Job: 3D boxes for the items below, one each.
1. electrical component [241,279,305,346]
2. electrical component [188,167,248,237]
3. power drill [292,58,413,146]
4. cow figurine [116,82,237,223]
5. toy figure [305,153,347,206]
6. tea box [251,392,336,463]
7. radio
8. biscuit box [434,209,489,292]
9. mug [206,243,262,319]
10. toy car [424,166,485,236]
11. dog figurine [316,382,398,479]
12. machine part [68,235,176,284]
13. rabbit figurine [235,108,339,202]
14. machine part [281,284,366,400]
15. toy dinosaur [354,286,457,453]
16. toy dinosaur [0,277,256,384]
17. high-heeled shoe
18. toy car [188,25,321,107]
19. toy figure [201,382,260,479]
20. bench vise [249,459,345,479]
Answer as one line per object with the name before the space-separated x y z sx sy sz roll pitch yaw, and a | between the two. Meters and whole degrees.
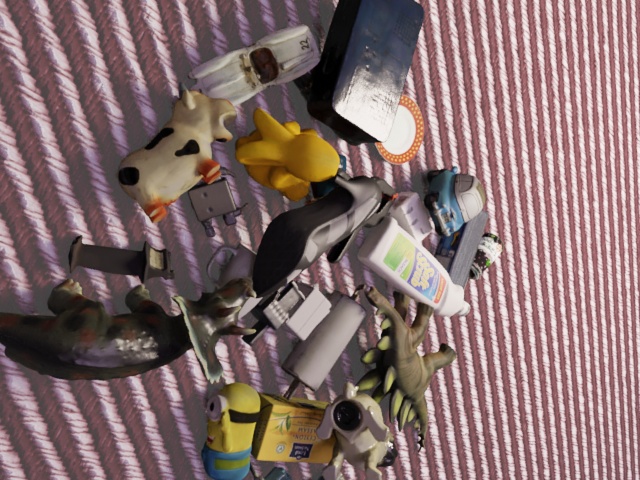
electrical component | -0.090 0.114 0.885 0.119 0.075 0.047 -42 118 -18
electrical component | -0.158 -0.064 0.830 0.078 0.045 0.102 -23 109 1
power drill | 0.053 -0.294 0.912 0.207 0.086 0.231 -48 118 -24
cow figurine | -0.199 -0.131 0.759 0.195 0.085 0.127 -40 93 -9
toy figure | 0.008 -0.075 0.929 0.064 0.058 0.154 14 94 1
tea box | -0.044 0.334 0.953 0.169 0.068 0.098 18 86 -36
radio | 0.071 -0.278 0.839 0.131 0.073 0.229 18 86 -37
biscuit box | 0.288 0.022 1.131 0.062 0.059 0.202 24 84 -33
mug | -0.131 0.065 0.847 0.109 0.081 0.107 35 85 -32
toy car | 0.266 -0.082 1.044 0.109 0.103 0.162 63 27 -20
dog figurine | 0.079 0.330 0.955 0.190 0.121 0.172 10 88 -70
machine part | -0.276 0.027 0.751 0.139 0.084 0.039 9 118 -26
rabbit figurine | -0.044 -0.135 0.816 0.162 0.173 0.122 28 86 -38
machine part | 0.008 0.178 0.958 0.079 0.079 0.243 44 72 -31
toy dinosaur | 0.168 0.261 1.057 0.198 0.105 0.470 -47 129 -21
toy dinosaur | -0.273 0.126 0.692 0.405 0.192 0.131 -2 97 -35
high-heeled shoe | -0.002 -0.003 0.836 0.248 0.086 0.145 -51 149 7
toy car | -0.098 -0.256 0.803 0.202 0.056 0.073 -25 113 -5
toy figure | -0.146 0.323 0.877 0.089 0.082 0.180 -1 94 -45
bench vise | -0.044 0.469 0.944 0.224 0.129 0.240 -38 124 -21
